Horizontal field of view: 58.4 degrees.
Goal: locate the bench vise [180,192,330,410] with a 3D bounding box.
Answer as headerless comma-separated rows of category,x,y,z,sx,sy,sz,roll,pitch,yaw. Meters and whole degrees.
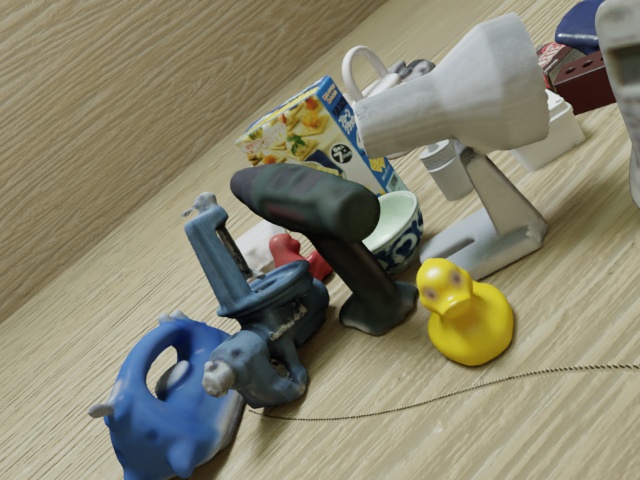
bench vise,-0.078,0.060,0.626,0.121,0.220,0.207,-31,22,18

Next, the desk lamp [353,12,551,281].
desk lamp,0.143,-0.080,0.564,0.203,0.214,0.118,-32,22,16

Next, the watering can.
watering can,0.099,-0.245,1.006,0.172,0.194,0.101,-22,26,36

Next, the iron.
iron,-0.172,0.161,0.682,0.118,0.142,0.258,-29,23,22

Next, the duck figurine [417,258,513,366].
duck figurine,0.118,0.051,0.512,0.077,0.086,0.104,-34,21,10

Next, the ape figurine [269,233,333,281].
ape figurine,-0.035,0.028,0.803,0.076,0.092,0.077,-47,22,-21

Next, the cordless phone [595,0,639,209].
cordless phone,0.282,-0.102,0.420,0.094,0.185,0.147,-45,22,-16

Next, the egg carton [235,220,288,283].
egg carton,-0.095,0.024,0.943,0.107,0.069,0.150,-36,21,6

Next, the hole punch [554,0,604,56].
hole punch,0.379,-0.273,0.749,0.109,0.091,0.100,-49,23,-26

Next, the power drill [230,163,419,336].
power drill,0.006,0.002,0.625,0.076,0.209,0.228,-46,22,-20

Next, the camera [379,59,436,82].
camera,0.188,-0.317,1.140,0.142,0.101,0.137,-12,33,49
